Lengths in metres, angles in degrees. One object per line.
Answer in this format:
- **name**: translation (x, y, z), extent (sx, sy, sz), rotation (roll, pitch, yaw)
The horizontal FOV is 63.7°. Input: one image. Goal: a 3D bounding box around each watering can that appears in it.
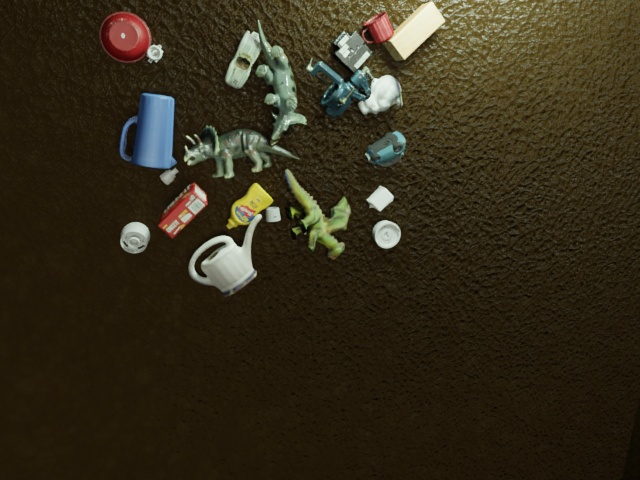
- **watering can**: translation (-0.313, 0.070, 1.905), extent (0.347, 0.105, 0.221), rotation (-33, 111, 4)

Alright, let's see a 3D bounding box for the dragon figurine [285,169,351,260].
- **dragon figurine**: translation (0.006, -0.100, 1.979), extent (0.245, 0.123, 0.404), rotation (-20, 111, -28)

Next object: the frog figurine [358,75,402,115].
- **frog figurine**: translation (0.216, -0.535, 1.902), extent (0.159, 0.121, 0.139), rotation (-13, 75, -2)
